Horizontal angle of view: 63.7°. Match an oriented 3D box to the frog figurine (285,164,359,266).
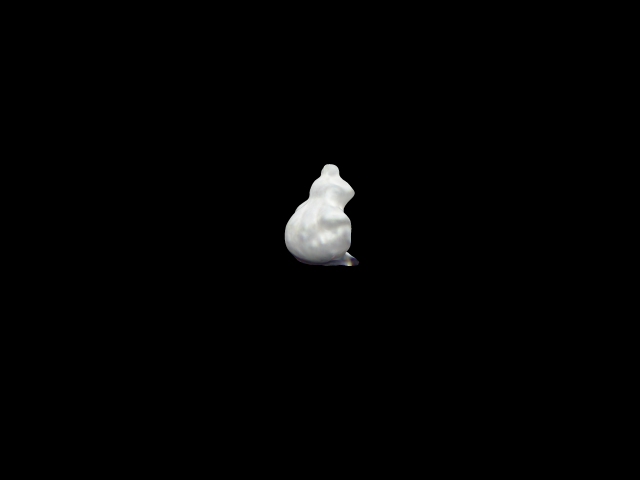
[{"bbox_3d":[0.003,-0.043,0.850,0.123,0.157,0.139,-5,17,-18],"label":"frog figurine"}]
